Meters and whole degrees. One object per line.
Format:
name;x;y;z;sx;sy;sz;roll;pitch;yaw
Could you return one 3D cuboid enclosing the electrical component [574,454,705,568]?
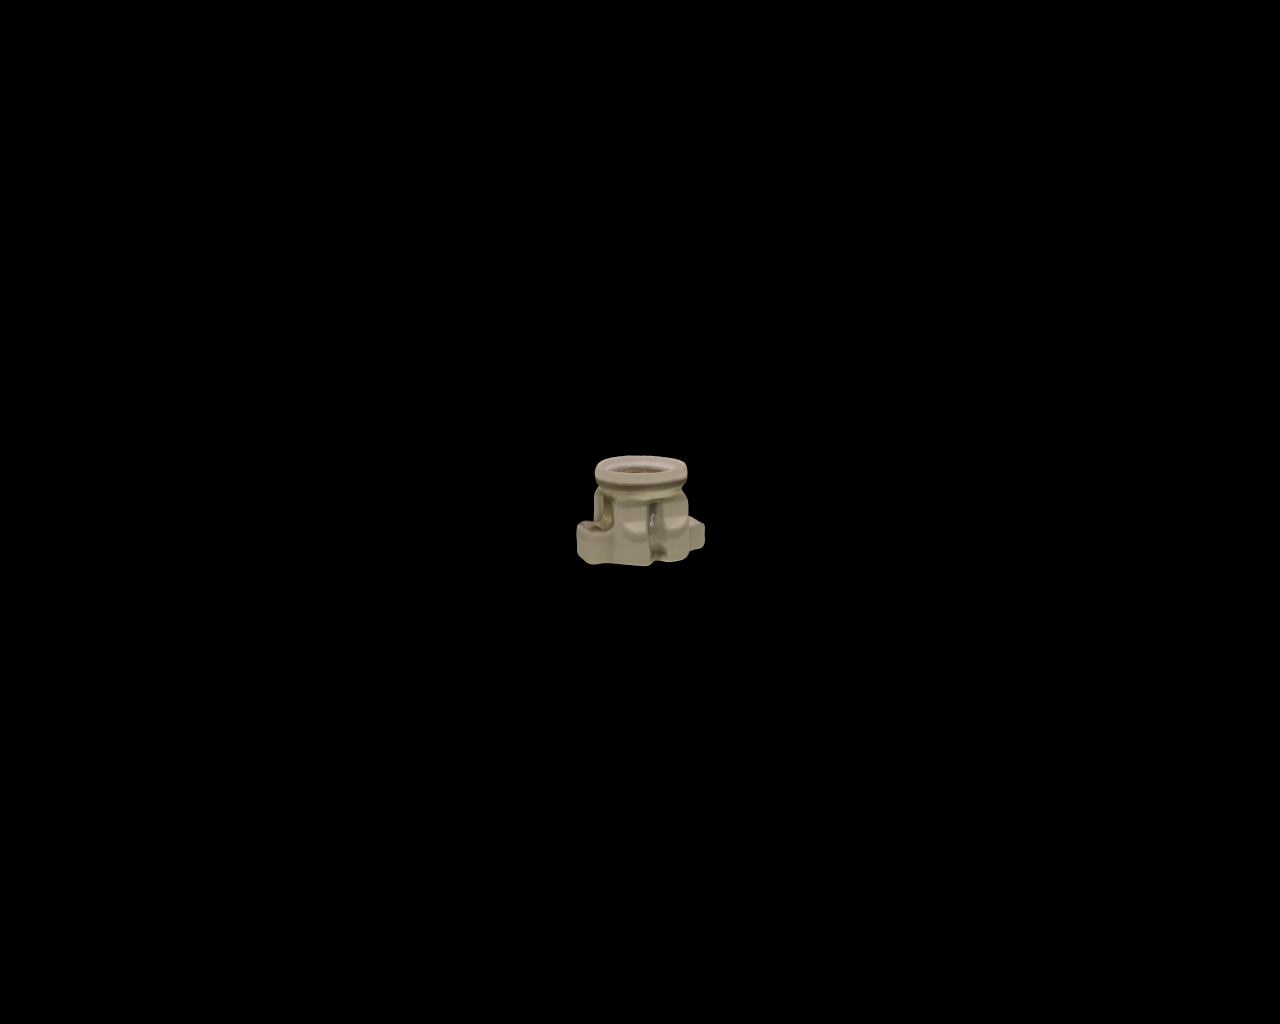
electrical component;0.001;-0.003;0.650;0.078;0.057;0.058;-6;16;-22
